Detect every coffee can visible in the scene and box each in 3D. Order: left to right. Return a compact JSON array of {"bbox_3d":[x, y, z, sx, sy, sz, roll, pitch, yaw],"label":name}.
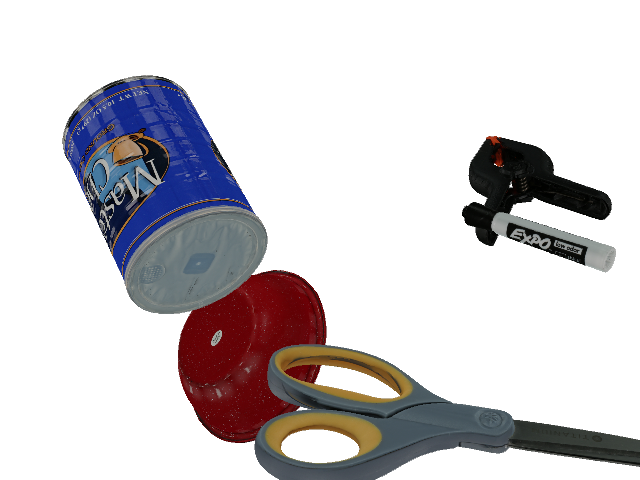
[{"bbox_3d":[-0.112,-0.033,0.759,0.102,0.140,0.103,-21,-34,-15],"label":"coffee can"}]

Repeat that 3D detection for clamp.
[{"bbox_3d":[0.194,-0.053,0.986,0.120,0.039,0.171,-4,33,2],"label":"clamp"}]

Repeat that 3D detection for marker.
[{"bbox_3d":[0.157,-0.004,0.783,0.121,0.020,0.020,21,13,34],"label":"marker"}]

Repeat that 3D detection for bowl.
[{"bbox_3d":[-0.074,0.092,0.935,0.162,0.162,0.055,0,-22,42],"label":"bowl"}]

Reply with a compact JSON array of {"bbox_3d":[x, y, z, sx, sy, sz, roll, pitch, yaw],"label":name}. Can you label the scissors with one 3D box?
[{"bbox_3d":[0.059,0.091,0.459,0.202,0.016,0.096,16,34,23],"label":"scissors"}]
